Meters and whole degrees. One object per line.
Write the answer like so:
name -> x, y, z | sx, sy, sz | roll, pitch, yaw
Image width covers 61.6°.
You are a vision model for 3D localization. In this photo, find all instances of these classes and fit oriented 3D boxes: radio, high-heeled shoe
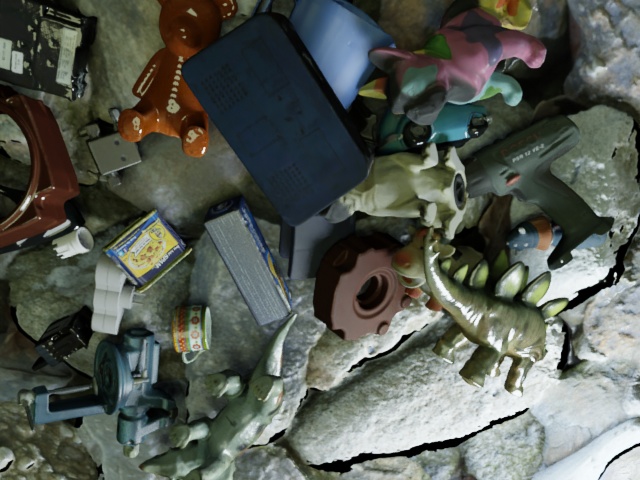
radio -> -0.043, -0.143, 0.638 | 0.131, 0.073, 0.229 | -30, 106, 20
high-heeled shoe -> -0.466, 0.020, 0.808 | 0.145, 0.086, 0.248 | 29, 108, -19

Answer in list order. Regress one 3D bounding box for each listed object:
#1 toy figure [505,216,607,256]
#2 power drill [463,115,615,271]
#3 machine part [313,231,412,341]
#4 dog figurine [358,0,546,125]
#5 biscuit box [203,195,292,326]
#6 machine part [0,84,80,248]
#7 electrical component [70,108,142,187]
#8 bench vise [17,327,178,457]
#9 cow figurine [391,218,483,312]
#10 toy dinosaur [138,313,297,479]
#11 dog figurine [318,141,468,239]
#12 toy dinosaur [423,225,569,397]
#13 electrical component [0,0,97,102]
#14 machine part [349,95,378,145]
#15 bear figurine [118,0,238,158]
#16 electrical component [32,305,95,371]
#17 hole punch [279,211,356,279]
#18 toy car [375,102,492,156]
toy figure -> 0.371, -0.009, 0.855 | 0.155, 0.058, 0.064 | -2, 105, 3
power drill -> 0.306, -0.057, 0.794 | 0.232, 0.086, 0.207 | -38, 78, 6
machine part -> 0.071, 0.073, 0.834 | 0.179, 0.056, 0.179 | -17, 121, -30
dog figurine -> 0.153, -0.234, 0.671 | 0.219, 0.108, 0.191 | -7, 70, -11
biscuit box -> -0.109, 0.033, 0.844 | 0.063, 0.059, 0.202 | -21, 113, 7
machine part -> -0.447, -0.094, 0.714 | 0.201, 0.087, 0.201 | -20, 91, 0
electrical component -> -0.306, -0.130, 0.773 | 0.078, 0.045, 0.102 | -32, 118, -21
bench vise -> -0.356, 0.256, 0.871 | 0.240, 0.129, 0.223 | 1, 110, -40
cow figurine -> 0.184, 0.039, 0.816 | 0.195, 0.086, 0.127 | 5, 109, -42
toy dinosaur -> -0.137, 0.298, 0.922 | 0.405, 0.192, 0.131 | -46, 72, 1
dog figurine -> 0.094, -0.066, 0.753 | 0.172, 0.191, 0.121 | 24, 71, -51
toy dinosaur -> 0.259, 0.116, 0.809 | 0.471, 0.105, 0.198 | 26, 95, -44
electrical component -> -0.373, -0.258, 0.705 | 0.134, 0.058, 0.114 | 17, 109, -10
machine part -> 0.043, -0.133, 0.779 | 0.039, 0.084, 0.138 | 2, 127, -28
bear figurine -> -0.178, -0.225, 0.694 | 0.120, 0.132, 0.195 | 15, 118, -11
electrical component -> -0.426, 0.165, 0.877 | 0.119, 0.075, 0.047 | -25, 113, 11
hole punch -> -0.002, -0.002, 0.821 | 0.116, 0.092, 0.142 | 2, 110, -8
toy car -> 0.150, -0.175, 0.749 | 0.162, 0.109, 0.103 | -13, 89, -6
